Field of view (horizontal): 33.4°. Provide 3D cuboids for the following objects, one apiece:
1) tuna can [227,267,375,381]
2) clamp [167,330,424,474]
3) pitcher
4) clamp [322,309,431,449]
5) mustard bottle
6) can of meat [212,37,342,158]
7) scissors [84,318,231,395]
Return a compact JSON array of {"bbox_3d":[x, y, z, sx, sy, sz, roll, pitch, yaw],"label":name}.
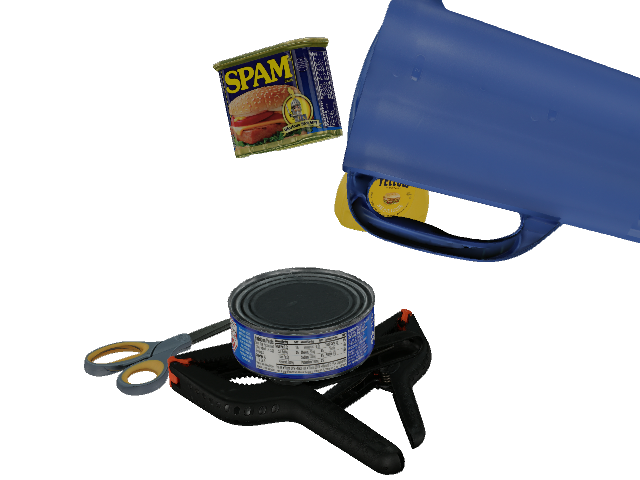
[{"bbox_3d":[-0.010,0.048,0.624,0.086,0.034,0.086,-2,23,1],"label":"tuna can"},{"bbox_3d":[-0.018,0.112,0.863,0.210,0.036,0.164,9,30,15],"label":"clamp"},{"bbox_3d":[0.140,-0.070,0.758,0.243,0.145,0.149,17,-43,3],"label":"pitcher"},{"bbox_3d":[0.072,0.138,1.062,0.120,0.039,0.171,18,48,23],"label":"clamp"},{"bbox_3d":[0.076,-0.102,1.089,0.096,0.192,0.058,4,27,-13],"label":"mustard bottle"},{"bbox_3d":[-0.035,-0.121,0.919,0.102,0.084,0.057,-10,3,32],"label":"can of meat"},{"bbox_3d":[-0.146,0.119,1.123,0.201,0.016,0.096,-10,30,-27],"label":"scissors"}]
